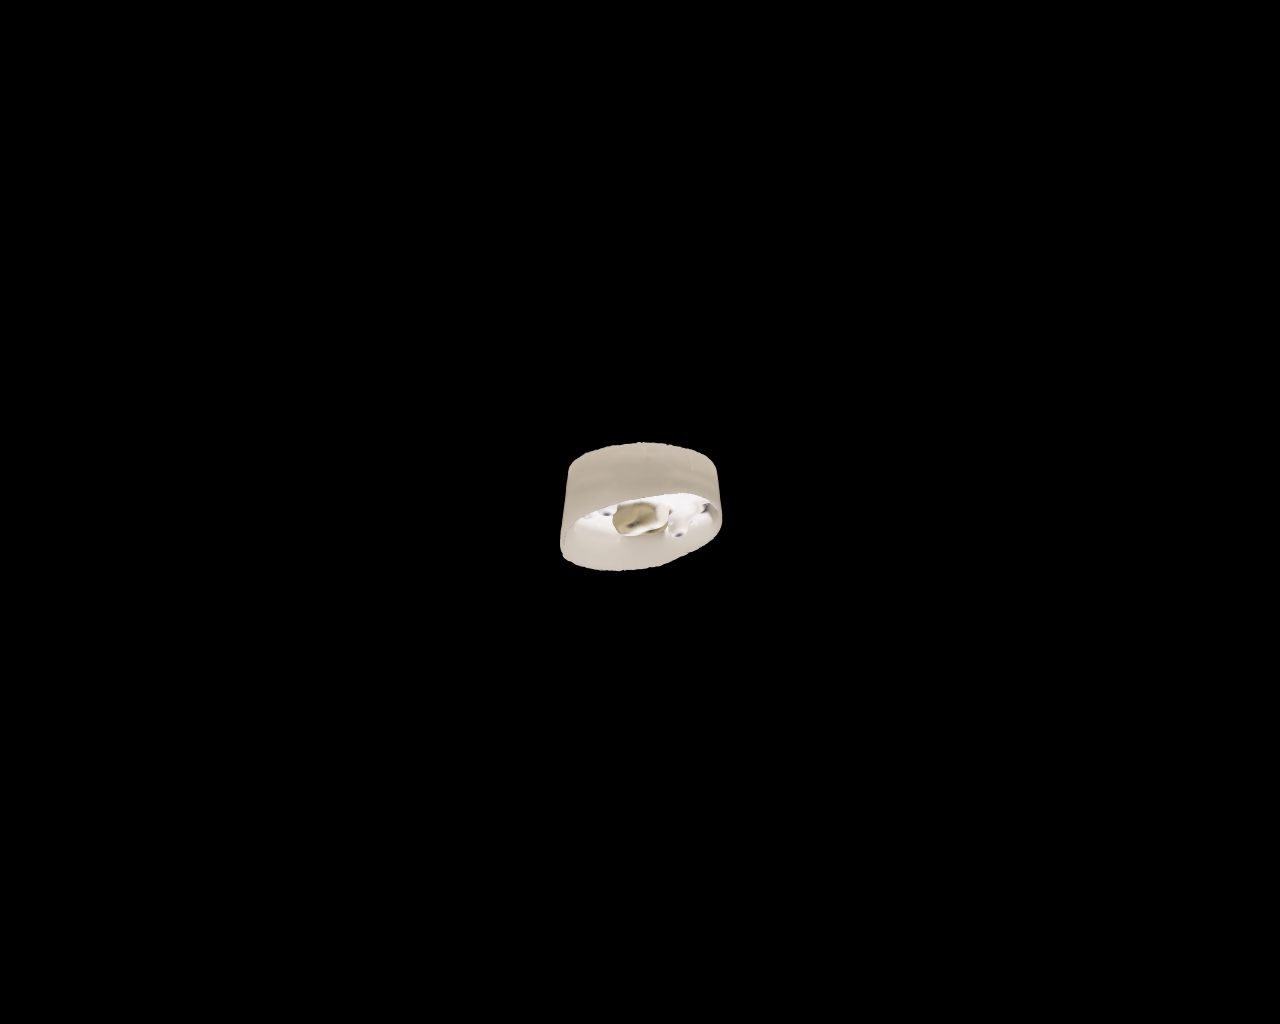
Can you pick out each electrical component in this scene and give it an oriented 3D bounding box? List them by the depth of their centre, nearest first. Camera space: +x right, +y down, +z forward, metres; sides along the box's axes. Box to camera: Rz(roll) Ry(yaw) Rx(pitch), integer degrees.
[{"bbox_3d":[0.001,-0.003,0.650,0.099,0.064,0.099,0,-18,0],"label":"electrical component"}]
